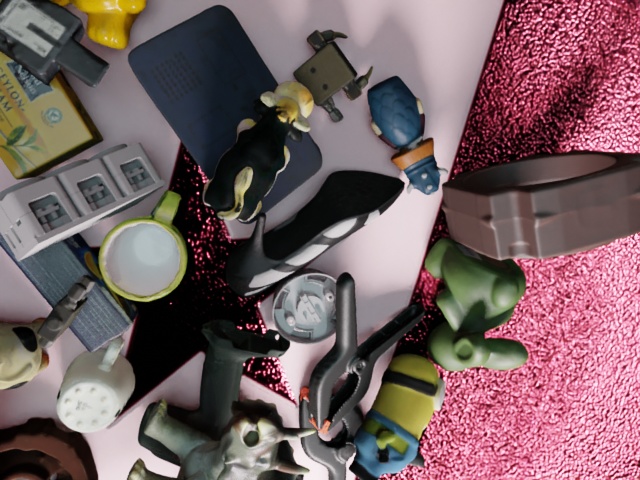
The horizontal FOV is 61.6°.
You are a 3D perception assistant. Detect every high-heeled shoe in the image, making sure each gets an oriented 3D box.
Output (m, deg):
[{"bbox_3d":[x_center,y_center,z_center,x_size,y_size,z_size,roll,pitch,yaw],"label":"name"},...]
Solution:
[{"bbox_3d":[-0.001,-0.002,0.689,0.249,0.086,0.145,-15,141,-27],"label":"high-heeled shoe"}]

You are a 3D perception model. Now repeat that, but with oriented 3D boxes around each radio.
[{"bbox_3d":[-0.105,-0.145,0.636,0.131,0.073,0.229,-35,105,-4],"label":"radio"}]

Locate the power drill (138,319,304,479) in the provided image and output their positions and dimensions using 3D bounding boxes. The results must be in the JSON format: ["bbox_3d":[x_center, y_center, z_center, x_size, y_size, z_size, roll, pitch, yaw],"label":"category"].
[{"bbox_3d":[-0.103,0.215,0.696,0.232,0.086,0.207,16,103,-10],"label":"power drill"}]

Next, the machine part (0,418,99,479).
[{"bbox_3d":[-0.368,0.310,0.670,0.179,0.056,0.179,-2,98,-11],"label":"machine part"}]

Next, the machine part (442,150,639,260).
[{"bbox_3d":[0.267,-0.046,0.652,0.201,0.201,0.087,-13,104,-8],"label":"machine part"}]

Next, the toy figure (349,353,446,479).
[{"bbox_3d":[0.100,0.236,0.710,0.089,0.082,0.180,44,73,-20],"label":"toy figure"}]

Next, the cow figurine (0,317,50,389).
[{"bbox_3d":[-0.416,0.124,0.595,0.195,0.127,0.085,11,94,-14],"label":"cow figurine"}]

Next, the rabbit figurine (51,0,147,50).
[{"bbox_3d":[-0.221,-0.286,0.541,0.162,0.173,0.122,-43,100,3],"label":"rabbit figurine"}]

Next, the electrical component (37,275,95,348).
[{"bbox_3d":[-0.279,0.082,0.582,0.021,0.063,0.094,35,93,-13],"label":"electrical component"}]

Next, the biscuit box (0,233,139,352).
[{"bbox_3d":[-0.302,0.031,0.634,0.063,0.059,0.202,-34,104,-3],"label":"biscuit box"}]

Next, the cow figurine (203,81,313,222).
[{"bbox_3d":[-0.062,-0.097,0.565,0.068,0.098,0.167,30,93,-9],"label":"cow figurine"}]

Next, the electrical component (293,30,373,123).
[{"bbox_3d":[0.015,-0.207,0.664,0.078,0.045,0.102,-39,102,27],"label":"electrical component"}]

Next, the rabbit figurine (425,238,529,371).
[{"bbox_3d":[0.205,0.106,0.705,0.121,0.159,0.170,8,113,-21],"label":"rabbit figurine"}]

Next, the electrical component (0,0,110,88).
[{"bbox_3d":[-0.273,-0.199,0.544,0.119,0.048,0.075,30,83,-19],"label":"electrical component"}]

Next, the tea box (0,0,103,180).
[{"bbox_3d":[-0.332,-0.163,0.593,0.098,0.068,0.169,-32,102,-5],"label":"tea box"}]

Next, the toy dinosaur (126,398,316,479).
[{"bbox_3d":[-0.147,0.329,0.621,0.192,0.131,0.404,23,104,-10],"label":"toy dinosaur"}]

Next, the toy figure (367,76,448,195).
[{"bbox_3d":[0.113,-0.129,0.683,0.058,0.064,0.154,-43,111,-46],"label":"toy figure"}]
